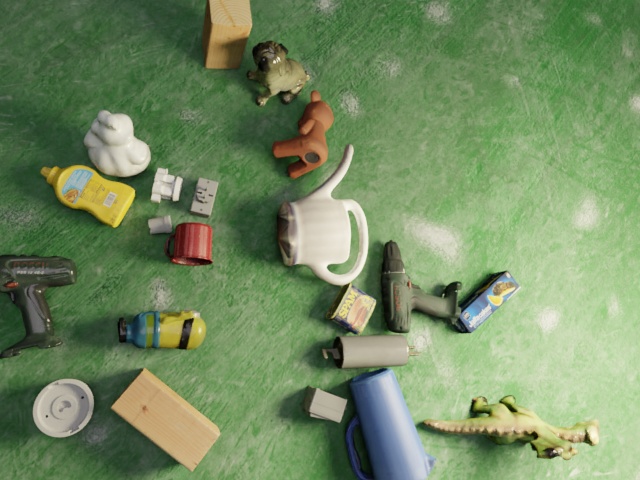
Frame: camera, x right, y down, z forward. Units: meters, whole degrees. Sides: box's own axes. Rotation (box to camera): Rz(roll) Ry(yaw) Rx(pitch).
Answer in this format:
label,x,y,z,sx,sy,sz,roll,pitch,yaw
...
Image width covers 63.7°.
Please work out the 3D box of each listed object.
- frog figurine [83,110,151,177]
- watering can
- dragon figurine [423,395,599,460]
label,x,y,z,sx,sy,sz,roll,pitch,yaw
frog figurine,-0.439,-0.205,1.116,0.137,0.158,0.124,27,75,-11
watering can,0.004,-0.063,1.247,0.225,0.103,0.350,-2,81,-16
dragon figurine,0.476,0.455,1.214,0.410,0.241,0.123,1,85,-19
